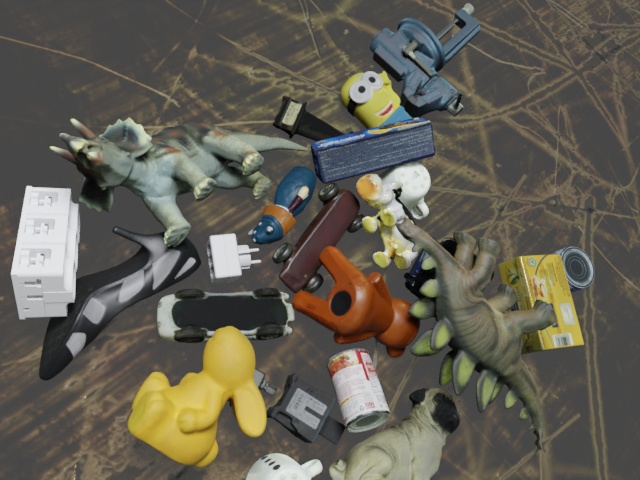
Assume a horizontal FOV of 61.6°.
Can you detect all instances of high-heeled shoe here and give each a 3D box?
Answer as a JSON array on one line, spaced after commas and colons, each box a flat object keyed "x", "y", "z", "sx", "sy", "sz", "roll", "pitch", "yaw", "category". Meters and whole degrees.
[{"x": -0.273, "y": 0.092, "z": 0.752, "sx": 0.145, "sy": 0.086, "sz": 0.248, "roll": 34, "pitch": 81, "yaw": -41, "category": "high-heeled shoe"}]

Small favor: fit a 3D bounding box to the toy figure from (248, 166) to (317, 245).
[{"x": -0.057, "y": -0.050, "z": 0.863, "sx": 0.058, "sy": 0.064, "sz": 0.154, "roll": 32, "pitch": 67, "yaw": -5, "category": "toy figure"}]

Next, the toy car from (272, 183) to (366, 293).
[{"x": -0.002, "y": -0.003, "z": 0.875, "sx": 0.089, "sy": 0.053, "sz": 0.202, "roll": 47, "pitch": 64, "yaw": -23, "category": "toy car"}]

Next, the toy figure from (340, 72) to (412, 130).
[{"x": 0.111, "y": -0.222, "z": 0.975, "sx": 0.180, "sy": 0.089, "sz": 0.082, "roll": 46, "pitch": 54, "yaw": -10, "category": "toy figure"}]

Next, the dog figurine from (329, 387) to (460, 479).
[{"x": 0.115, "y": 0.297, "z": 0.804, "sx": 0.172, "sy": 0.121, "sz": 0.190, "roll": 28, "pitch": 51, "yaw": -13, "category": "dog figurine"}]

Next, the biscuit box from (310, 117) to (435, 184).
[{"x": 0.088, "y": -0.153, "z": 0.909, "sx": 0.203, "sy": 0.059, "sz": 0.062, "roll": -14, "pitch": 113, "yaw": -4, "category": "biscuit box"}]

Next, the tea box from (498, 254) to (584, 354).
[{"x": 0.397, "y": 0.115, "z": 0.972, "sx": 0.098, "sy": 0.068, "sz": 0.169, "roll": 0, "pitch": 71, "yaw": -21, "category": "tea box"}]

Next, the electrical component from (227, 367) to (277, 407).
[{"x": -0.111, "y": 0.213, "z": 0.779, "sx": 0.094, "sy": 0.021, "sz": 0.063, "roll": 30, "pitch": 65, "yaw": -10, "category": "electrical component"}]

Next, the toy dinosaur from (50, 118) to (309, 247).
[{"x": -0.196, "y": -0.120, "z": 0.797, "sx": 0.192, "sy": 0.131, "sz": 0.405, "roll": 39, "pitch": 34, "yaw": 12, "category": "toy dinosaur"}]

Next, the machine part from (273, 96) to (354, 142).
[{"x": -0.011, "y": -0.199, "z": 0.946, "sx": 0.139, "sy": 0.039, "sz": 0.084, "roll": 21, "pitch": 58, "yaw": -10, "category": "machine part"}]

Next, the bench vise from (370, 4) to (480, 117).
[{"x": 0.225, "y": -0.353, "z": 1.026, "sx": 0.240, "sy": 0.128, "sz": 0.224, "roll": -44, "pitch": 71, "yaw": -8, "category": "bench vise"}]

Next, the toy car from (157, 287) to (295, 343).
[{"x": -0.134, "y": 0.111, "z": 0.788, "sx": 0.202, "sy": 0.056, "sz": 0.073, "roll": 2, "pitch": 66, "yaw": -21, "category": "toy car"}]

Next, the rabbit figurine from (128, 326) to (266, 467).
[{"x": -0.142, "y": 0.201, "z": 0.702, "sx": 0.162, "sy": 0.122, "sz": 0.173, "roll": 35, "pitch": 77, "yaw": -4, "category": "rabbit figurine"}]

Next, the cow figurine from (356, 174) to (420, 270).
[{"x": 0.120, "y": -0.041, "z": 0.898, "sx": 0.098, "sy": 0.068, "sz": 0.167, "roll": -38, "pitch": 115, "yaw": -44, "category": "cow figurine"}]

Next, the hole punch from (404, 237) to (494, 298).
[{"x": 0.215, "y": 0.064, "z": 0.924, "sx": 0.142, "sy": 0.092, "sz": 0.115, "roll": 36, "pitch": 90, "yaw": -9, "category": "hole punch"}]

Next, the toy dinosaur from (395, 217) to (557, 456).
[{"x": 0.256, "y": 0.151, "z": 0.833, "sx": 0.198, "sy": 0.105, "sz": 0.471, "roll": -45, "pitch": 106, "yaw": -8, "category": "toy dinosaur"}]

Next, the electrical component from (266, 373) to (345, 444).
[{"x": -0.013, "y": 0.258, "z": 0.787, "sx": 0.119, "sy": 0.048, "sz": 0.075, "roll": 37, "pitch": 64, "yaw": -4, "category": "electrical component"}]

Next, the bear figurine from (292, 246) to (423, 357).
[{"x": 0.075, "y": 0.104, "z": 0.839, "sx": 0.195, "sy": 0.132, "sz": 0.120, "roll": 22, "pitch": 100, "yaw": -51, "category": "bear figurine"}]
